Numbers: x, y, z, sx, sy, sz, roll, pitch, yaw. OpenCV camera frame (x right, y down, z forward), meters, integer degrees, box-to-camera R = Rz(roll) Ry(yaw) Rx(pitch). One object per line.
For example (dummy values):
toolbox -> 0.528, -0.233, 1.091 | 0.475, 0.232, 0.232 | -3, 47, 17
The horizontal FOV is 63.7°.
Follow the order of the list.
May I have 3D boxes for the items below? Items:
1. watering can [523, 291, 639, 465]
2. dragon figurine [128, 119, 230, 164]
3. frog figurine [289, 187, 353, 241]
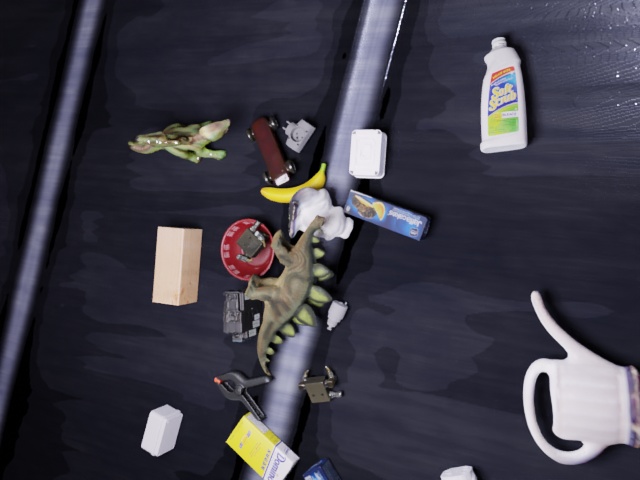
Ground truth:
watering can -> 0.533, 0.282, 1.046 | 0.224, 0.104, 0.349 | -1, 86, 20
dragon figurine -> -0.408, -0.269, 1.377 | 0.409, 0.243, 0.122 | -5, 92, 19
frog figurine -> 0.004, -0.065, 1.282 | 0.159, 0.125, 0.134 | 1, 119, -11
